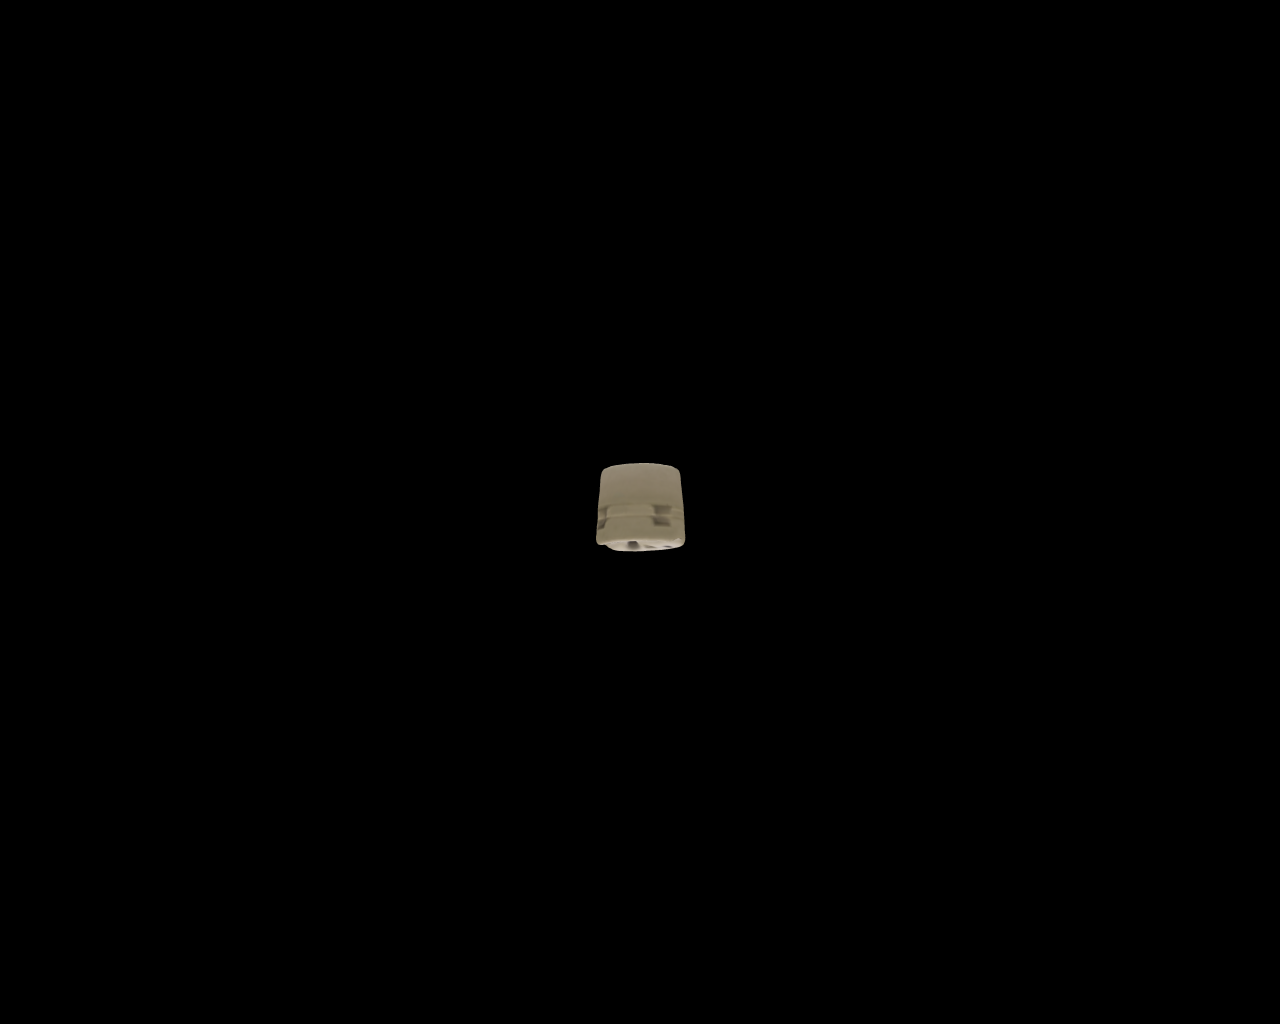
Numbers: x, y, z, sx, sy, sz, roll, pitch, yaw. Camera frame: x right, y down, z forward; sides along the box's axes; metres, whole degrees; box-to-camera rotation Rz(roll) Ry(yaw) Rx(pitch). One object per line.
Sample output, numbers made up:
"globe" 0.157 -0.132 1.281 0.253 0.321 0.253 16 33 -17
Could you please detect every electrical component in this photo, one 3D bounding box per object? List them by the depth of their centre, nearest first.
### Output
"electrical component" 0.001 -0.003 0.650 0.055 0.047 0.055 0 -9 0
